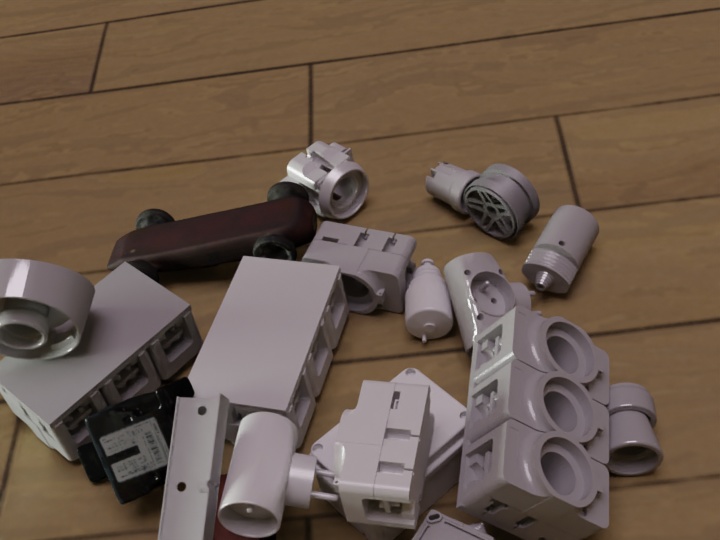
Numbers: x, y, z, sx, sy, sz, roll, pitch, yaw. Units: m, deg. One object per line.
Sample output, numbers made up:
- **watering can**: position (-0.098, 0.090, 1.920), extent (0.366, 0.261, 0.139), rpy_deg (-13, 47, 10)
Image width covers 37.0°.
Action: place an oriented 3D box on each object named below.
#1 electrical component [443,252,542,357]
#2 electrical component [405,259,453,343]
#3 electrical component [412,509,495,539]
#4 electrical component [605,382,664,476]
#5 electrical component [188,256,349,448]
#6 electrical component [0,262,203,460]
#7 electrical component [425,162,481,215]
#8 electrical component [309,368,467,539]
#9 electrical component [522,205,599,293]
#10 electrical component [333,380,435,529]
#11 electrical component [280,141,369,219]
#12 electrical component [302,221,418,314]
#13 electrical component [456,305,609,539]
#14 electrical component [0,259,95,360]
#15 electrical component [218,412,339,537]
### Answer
- **electrical component**: position (0.115, 0.028, 0.892), extent (0.079, 0.044, 0.077), rpy_deg (-1, 62, -25)
- **electrical component**: position (0.058, 0.023, 0.915), extent (0.040, 0.040, 0.078), rpy_deg (-5, 47, 7)
- **electrical component**: position (0.061, 0.213, 0.723), extent (0.062, 0.061, 0.096), rpy_deg (20, 54, 27)
- **electrical component**: position (0.198, 0.117, 0.797), extent (0.045, 0.045, 0.055), rpy_deg (-4, 47, 8)
- **electrical component**: position (-0.073, 0.067, 0.885), extent (0.089, 0.061, 0.150), rpy_deg (6, 49, 16)
- **electrical component**: position (-0.218, 0.076, 0.904), extent (0.089, 0.061, 0.150), rpy_deg (29, 59, 32)
- **electrical component**: position (0.089, -0.078, 1.005), extent (0.040, 0.040, 0.046), rpy_deg (-39, 47, -24)
- **electrical component**: position (0.027, 0.137, 0.803), extent (0.113, 0.057, 0.078), rpy_deg (-37, 51, -22)
- **electrical component**: position (0.171, -0.013, 0.925), extent (0.043, 0.043, 0.081), rpy_deg (17, 53, 25)
- **electrical component**: position (0.016, 0.125, 0.740), extent (0.056, 0.050, 0.089), rpy_deg (3, 49, 13)
- **electrical component**: position (-0.029, -0.083, 1.020), extent (0.078, 0.058, 0.057), rpy_deg (-39, 49, -24)
- **electrical component**: position (0.000, 0.000, 0.941), extent (0.089, 0.050, 0.055), rpy_deg (11, 50, 20)
- **electrical component**: position (0.129, 0.110, 0.769), extent (0.089, 0.062, 0.150), rpy_deg (28, 47, -18)
- **electrical component**: position (-0.263, 0.027, 0.851), extent (0.099, 0.099, 0.064), rpy_deg (-5, 53, 6)
- **electrical component**: position (-0.053, 0.146, 0.752), extent (0.079, 0.044, 0.077), rpy_deg (9, 44, 0)
